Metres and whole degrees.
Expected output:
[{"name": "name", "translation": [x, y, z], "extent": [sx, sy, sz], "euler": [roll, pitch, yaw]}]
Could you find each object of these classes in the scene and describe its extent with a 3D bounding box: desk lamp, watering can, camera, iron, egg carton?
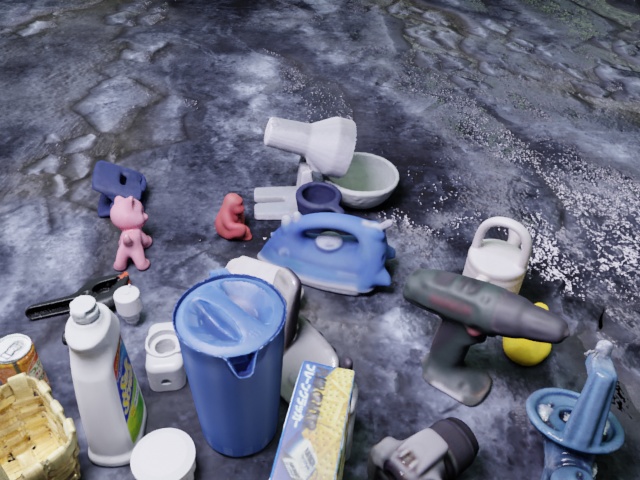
[{"name": "desk lamp", "translation": [-0.034, -0.150, 1.160], "extent": [0.203, 0.214, 0.117], "euler": [-2, 40, -7]}, {"name": "watering can", "translation": [0.300, 0.037, 0.973], "extent": [0.100, 0.194, 0.173], "euler": [12, 40, 11]}, {"name": "camera", "translation": [0.151, 0.291, 0.728], "extent": [0.137, 0.101, 0.142], "euler": [-25, 47, -30]}, {"name": "iron", "translation": [0.009, 0.004, 1.034], "extent": [0.258, 0.141, 0.118], "euler": [9, 40, 6]}, {"name": "egg carton", "translation": [-0.107, 0.089, 0.979], "extent": [0.150, 0.069, 0.107], "euler": [15, 41, 14]}]

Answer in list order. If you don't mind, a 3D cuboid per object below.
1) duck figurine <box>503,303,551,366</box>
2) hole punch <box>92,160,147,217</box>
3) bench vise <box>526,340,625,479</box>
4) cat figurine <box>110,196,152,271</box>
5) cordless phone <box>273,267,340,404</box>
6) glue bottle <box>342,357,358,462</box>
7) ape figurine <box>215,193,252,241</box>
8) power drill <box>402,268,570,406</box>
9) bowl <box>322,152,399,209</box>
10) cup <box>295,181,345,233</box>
[{"name": "duck figurine", "translation": [0.343, 0.146, 0.930], "extent": [0.077, 0.086, 0.105], "euler": [24, 44, 23]}, {"name": "hole punch", "translation": [-0.411, -0.111, 1.182], "extent": [0.101, 0.091, 0.108], "euler": [-5, 40, -10]}, {"name": "bench vise", "translation": [0.333, 0.244, 0.706], "extent": [0.121, 0.220, 0.207], "euler": [0, 40, -4]}, {"name": "cat figurine", "translation": [-0.353, -0.024, 1.059], "extent": [0.067, 0.118, 0.127], "euler": [-5, 40, -10]}, {"name": "cordless phone", "translation": [-0.032, 0.141, 0.830], "extent": [0.094, 0.185, 0.147], "euler": [-26, 48, -31]}, {"name": "glue bottle", "translation": [0.031, 0.215, 0.755], "extent": [0.037, 0.173, 0.078], "euler": [3, 39, 0]}, {"name": "ape figurine", "translation": [-0.169, -0.050, 1.124], "extent": [0.076, 0.092, 0.078], "euler": [8, 40, 5]}, {"name": "power drill", "translation": [0.222, 0.141, 0.831], "extent": [0.228, 0.208, 0.076], "euler": [27, 45, 26]}, {"name": "bowl", "translation": [0.085, -0.117, 1.238], "extent": [0.167, 0.075, 0.167], "euler": [2, 40, -2]}, {"name": "cup", "translation": [0.005, -0.049, 1.134], "extent": [0.092, 0.095, 0.117], "euler": [-28, 49, -32]}]
